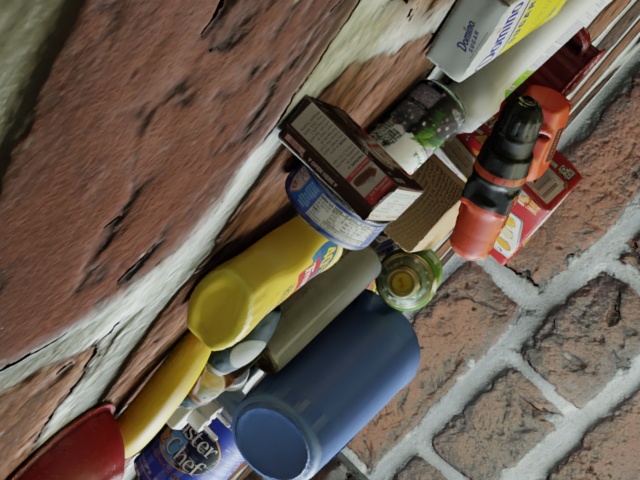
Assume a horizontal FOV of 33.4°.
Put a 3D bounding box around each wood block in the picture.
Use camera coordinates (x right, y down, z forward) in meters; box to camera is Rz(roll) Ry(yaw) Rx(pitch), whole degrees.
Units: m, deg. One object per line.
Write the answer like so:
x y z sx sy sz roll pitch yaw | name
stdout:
0.110 -0.048 1.187 0.090 0.091 0.206 -48 171 9 | wood block

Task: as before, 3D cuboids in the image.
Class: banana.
-0.162 0.155 1.018 0.198 0.037 0.069 -48 -157 26 | banana

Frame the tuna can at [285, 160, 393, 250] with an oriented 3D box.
0.015 -0.033 0.835 0.034 0.086 0.086 -48 171 24 | tuna can

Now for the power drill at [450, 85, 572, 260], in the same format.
0.199 -0.090 1.082 0.187 0.057 0.185 -45 159 -50 | power drill

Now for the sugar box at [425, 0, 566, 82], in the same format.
0.169 -0.206 0.909 0.176 0.048 0.093 -41 168 -40 | sugar box

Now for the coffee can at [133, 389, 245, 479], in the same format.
-0.144 0.252 1.305 0.140 0.103 0.102 -47 171 8 | coffee can

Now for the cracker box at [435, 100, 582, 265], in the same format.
0.212 -0.076 1.303 0.072 0.164 0.214 -42 170 -16 | cracker box

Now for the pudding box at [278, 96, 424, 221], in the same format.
0.025 -0.056 0.763 0.039 0.090 0.113 -48 171 13 | pudding box

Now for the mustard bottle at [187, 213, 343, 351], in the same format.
-0.032 0.019 0.938 0.191 0.058 0.096 -38 167 -46 | mustard bottle

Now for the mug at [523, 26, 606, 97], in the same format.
0.266 -0.213 1.211 0.093 0.081 0.117 -43 171 -21 | mug

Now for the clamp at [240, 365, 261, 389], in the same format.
-0.082 0.153 1.357 0.120 0.039 0.171 -52 175 4 | clamp

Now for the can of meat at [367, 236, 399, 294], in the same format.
0.052 0.036 1.378 0.102 0.057 0.083 -61 163 22 | can of meat

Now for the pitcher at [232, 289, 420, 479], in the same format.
0.007 0.176 1.201 0.145 0.149 0.242 -34 -177 37 | pitcher

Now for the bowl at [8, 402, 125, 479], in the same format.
-0.225 0.220 0.944 0.162 0.055 0.162 -45 170 -10 | bowl

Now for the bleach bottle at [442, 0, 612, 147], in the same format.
0.196 -0.191 1.056 0.251 0.068 0.102 -46 167 21 | bleach bottle

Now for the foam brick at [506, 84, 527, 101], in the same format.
0.257 -0.190 1.369 0.053 0.051 0.078 -44 171 -12 | foam brick
